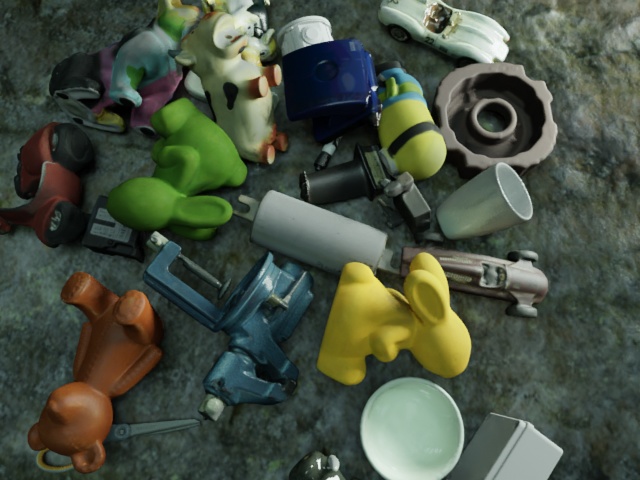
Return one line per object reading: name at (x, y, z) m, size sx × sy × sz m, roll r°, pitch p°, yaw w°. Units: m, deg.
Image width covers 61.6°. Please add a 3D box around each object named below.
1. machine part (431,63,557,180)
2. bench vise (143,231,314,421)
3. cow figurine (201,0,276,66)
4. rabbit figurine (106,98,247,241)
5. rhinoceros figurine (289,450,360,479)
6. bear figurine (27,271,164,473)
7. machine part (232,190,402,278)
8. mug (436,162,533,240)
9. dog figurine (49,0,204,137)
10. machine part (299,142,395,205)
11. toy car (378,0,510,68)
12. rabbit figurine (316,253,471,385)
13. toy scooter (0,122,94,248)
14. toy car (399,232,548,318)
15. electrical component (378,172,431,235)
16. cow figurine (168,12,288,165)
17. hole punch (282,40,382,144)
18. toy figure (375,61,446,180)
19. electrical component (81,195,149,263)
machine part at (0.242, -0.166, 0.762) m, size 0.179 × 0.056 × 0.179 m, roll 0°, pitch 75°, yaw 1°
bench vise at (-0.122, 0.087, 0.650) m, size 0.240 × 0.129 × 0.223 m, roll 38°, pitch 70°, yaw -9°
cow figurine at (-0.106, -0.315, 0.795) m, size 0.098 × 0.068 × 0.167 m, roll -25°, pitch 78°, yaw -13°
rabbit figurine at (-0.188, -0.066, 0.696) m, size 0.159 × 0.121 × 0.170 m, roll 43°, pitch 60°, yaw -5°
rhinoceros figurine at (0.038, 0.323, 0.605) m, size 0.073 × 0.112 × 0.190 m, roll -40°, pitch 87°, yaw -8°
bear figurine at (-0.273, 0.156, 0.630) m, size 0.120 × 0.131 × 0.196 m, roll 18°, pitch 61°, yaw 22°
machine part at (-0.001, -0.002, 0.706) m, size 0.243 × 0.079 × 0.079 m, roll 21°, pitch 76°, yaw 4°
mug at (0.215, -0.044, 0.712) m, size 0.107 × 0.109 × 0.081 m, roll -28°, pitch 80°, yaw 37°
dog figurine at (-0.255, -0.262, 0.759) m, size 0.192 × 0.108 × 0.219 m, roll 11°, pitch 67°, yaw 13°
machine part at (0.036, -0.086, 0.746) m, size 0.139 × 0.039 × 0.084 m, roll -20°, pitch 85°, yaw -15°
toy car at (0.184, -0.315, 0.800) m, size 0.202 × 0.056 × 0.073 m, roll 27°, pitch 77°, yaw 7°
rabbit figurine at (0.098, 0.095, 0.635) m, size 0.173 × 0.122 × 0.162 m, roll 21°, pitch 108°, yaw 9°
toy scooter at (-0.379, -0.069, 0.723) m, size 0.135 × 0.075 × 0.184 m, roll -15°, pitch 67°, yaw 17°
toy car at (0.202, 0.045, 0.694) m, size 0.202 × 0.053 × 0.089 m, roll 12°, pitch 78°, yaw -12°
electrical component at (0.110, -0.044, 0.710) m, size 0.045 × 0.102 × 0.078 m, roll -23°, pitch 67°, yaw -2°
cow figurine at (-0.119, -0.200, 0.711) m, size 0.127 × 0.194 × 0.085 m, roll 6°, pitch 38°, yaw 18°
hole punch at (0.013, -0.207, 0.725) m, size 0.116 × 0.092 × 0.142 m, roll -22°, pitch 60°, yaw 31°
toy figure at (0.115, -0.165, 0.738) m, size 0.082 × 0.089 × 0.180 m, roll 6°, pitch 65°, yaw -29°
electrical component at (-0.287, -0.019, 0.725) m, size 0.119 × 0.047 × 0.075 m, roll 17°, pitch 75°, yaw 2°
